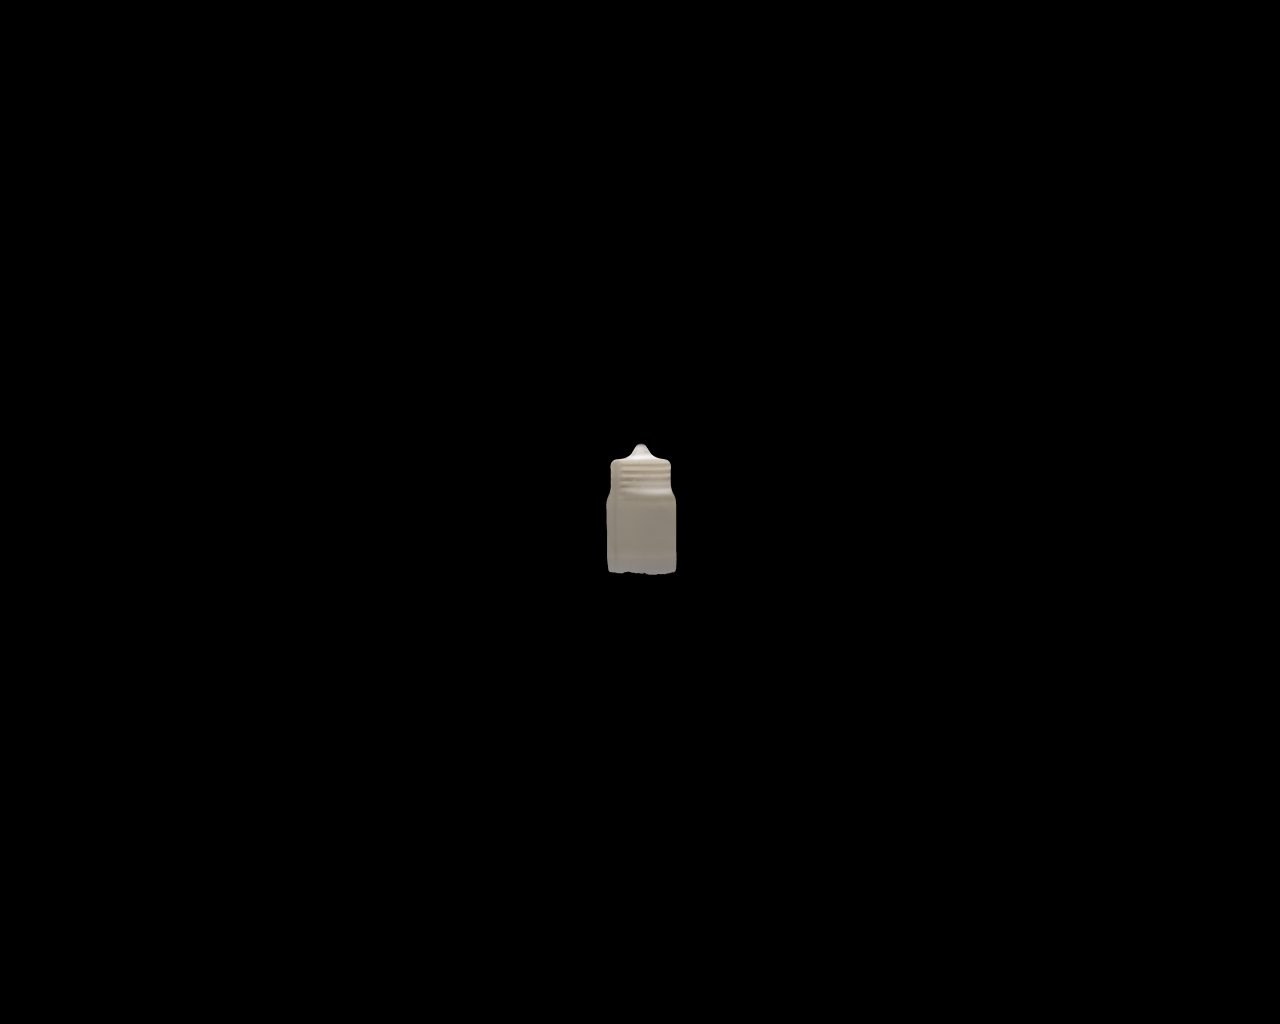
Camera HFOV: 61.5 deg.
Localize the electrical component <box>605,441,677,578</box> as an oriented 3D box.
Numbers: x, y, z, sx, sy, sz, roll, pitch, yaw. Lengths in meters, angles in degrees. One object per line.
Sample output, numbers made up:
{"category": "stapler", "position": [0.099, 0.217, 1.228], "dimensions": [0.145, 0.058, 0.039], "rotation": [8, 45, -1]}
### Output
{"category": "electrical component", "position": [0.001, -0.003, 0.650], "dimensions": [0.043, 0.081, 0.043], "rotation": [0, 2, 0]}
